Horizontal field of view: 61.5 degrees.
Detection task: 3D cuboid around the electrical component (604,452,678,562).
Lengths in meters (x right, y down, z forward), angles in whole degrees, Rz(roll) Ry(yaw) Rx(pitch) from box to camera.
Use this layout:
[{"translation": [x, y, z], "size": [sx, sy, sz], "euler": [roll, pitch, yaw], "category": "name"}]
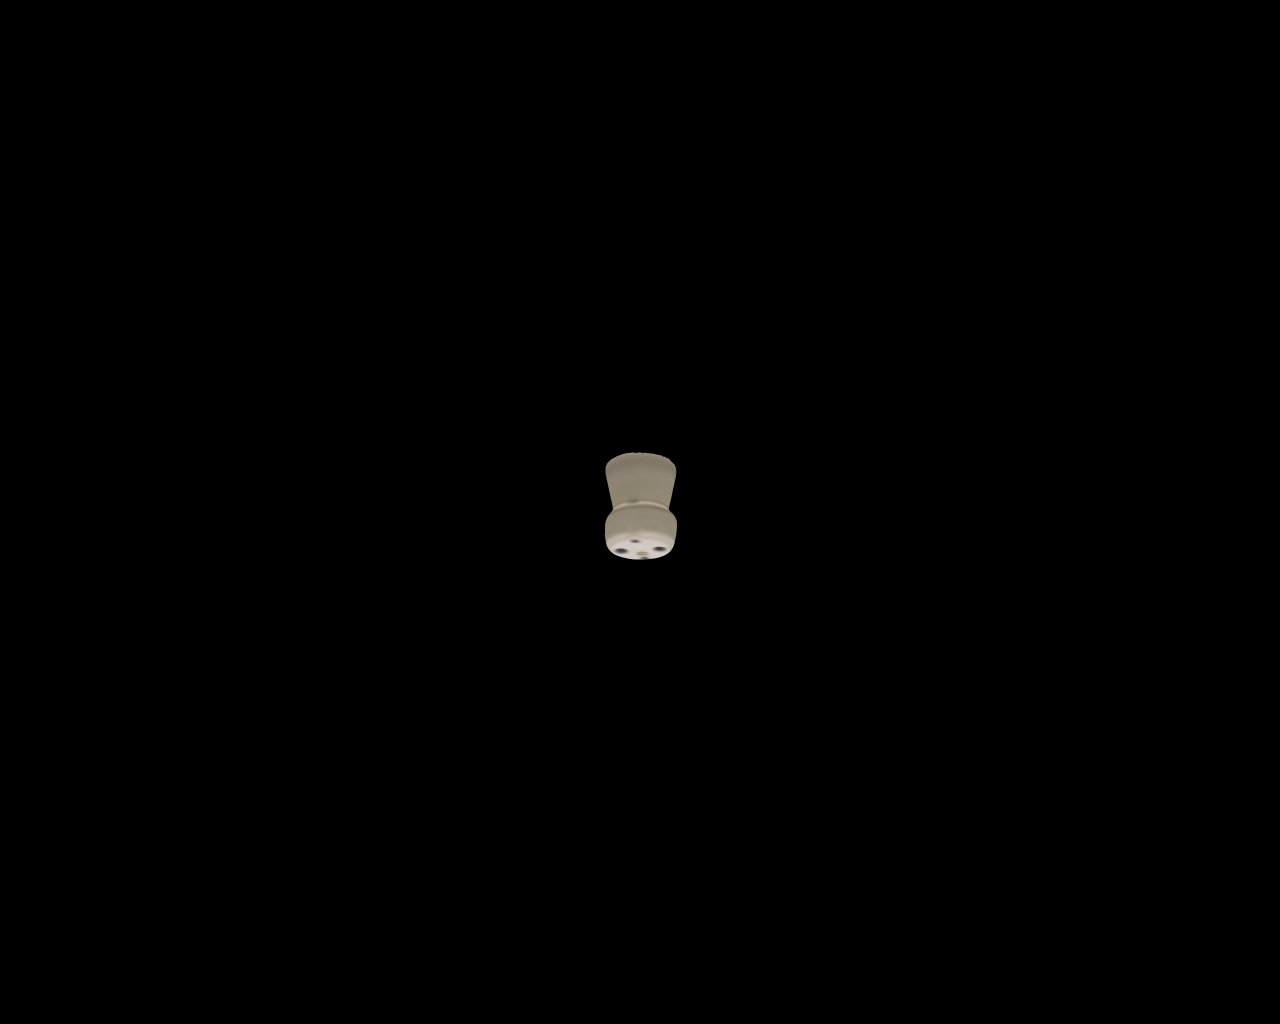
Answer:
[{"translation": [0.001, -0.003, 0.650], "size": [0.045, 0.055, 0.044], "euler": [0, -23, 0], "category": "electrical component"}]
